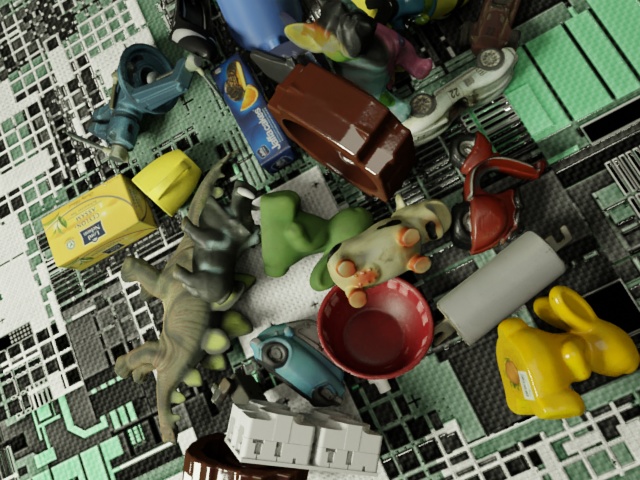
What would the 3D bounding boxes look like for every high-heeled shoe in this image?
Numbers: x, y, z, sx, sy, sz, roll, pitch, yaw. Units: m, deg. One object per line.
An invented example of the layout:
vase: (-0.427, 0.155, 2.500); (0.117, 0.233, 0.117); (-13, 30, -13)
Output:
high-heeled shoe: (-0.201, -0.397, 0.910); (0.249, 0.086, 0.145); (48, 116, 43)

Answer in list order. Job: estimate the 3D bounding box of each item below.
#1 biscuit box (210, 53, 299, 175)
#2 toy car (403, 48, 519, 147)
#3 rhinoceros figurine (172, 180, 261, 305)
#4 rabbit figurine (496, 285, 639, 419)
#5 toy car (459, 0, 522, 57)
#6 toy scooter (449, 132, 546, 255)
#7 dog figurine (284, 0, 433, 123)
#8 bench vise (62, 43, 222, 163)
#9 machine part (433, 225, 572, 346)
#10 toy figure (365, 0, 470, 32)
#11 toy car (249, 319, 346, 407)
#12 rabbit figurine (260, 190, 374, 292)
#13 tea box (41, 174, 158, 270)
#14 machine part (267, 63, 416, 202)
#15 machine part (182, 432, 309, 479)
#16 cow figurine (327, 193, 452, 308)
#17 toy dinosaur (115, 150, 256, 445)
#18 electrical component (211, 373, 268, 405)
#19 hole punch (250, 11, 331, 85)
biscuit box: (-0.108, -0.209, 0.895); (0.063, 0.059, 0.203); (-31, 75, 7)
toy car: (0.210, -0.215, 0.810); (0.202, 0.073, 0.056); (-33, 71, 7)
rhinoceros figurine: (-0.145, -0.002, 0.791); (0.112, 0.073, 0.190); (10, 69, 8)
rabbit figurine: (0.329, 0.147, 0.715); (0.173, 0.121, 0.162); (-10, 69, -2)
toy car: (0.285, -0.376, 0.831); (0.089, 0.053, 0.202); (20, 87, 20)
toy scooter: (0.257, -0.068, 0.775); (0.135, 0.075, 0.184); (1, 80, 6)
dog figurine: (0.044, -0.269, 0.760); (0.108, 0.219, 0.192); (-59, 34, 6)
bench vise: (-0.290, -0.243, 0.900); (0.241, 0.128, 0.223); (-8, 55, 35)
machine part: (0.251, 0.067, 0.751); (0.243, 0.079, 0.079); (-39, 74, 4)
toy figure: (0.157, -0.365, 0.811); (0.089, 0.180, 0.082); (16, 124, 50)
toy car: (-0.019, 0.170, 0.790); (0.162, 0.109, 0.103); (33, 72, 8)
rabbit figurine: (-0.002, -0.002, 0.809); (0.170, 0.121, 0.159); (-2, 84, -2)
tea box: (-0.380, -0.028, 0.928); (0.170, 0.068, 0.098); (-29, 74, 7)
machine part: (0.037, -0.153, 0.776); (0.202, 0.201, 0.087); (34, 88, 17)
machine part: (-0.102, 0.320, 0.749); (0.180, 0.179, 0.056); (8, 85, 15)
cow figurine: (0.099, 0.005, 0.756); (0.195, 0.127, 0.085); (-29, 113, -7)
toy dinosaur: (-0.205, 0.078, 0.855); (0.199, 0.105, 0.471); (-1, 78, 7)
electrical component: (-0.116, 0.233, 0.806); (0.045, 0.102, 0.078); (-44, 64, 8)
hole punch: (-0.029, -0.287, 0.857); (0.116, 0.142, 0.092); (32, 85, 28)
